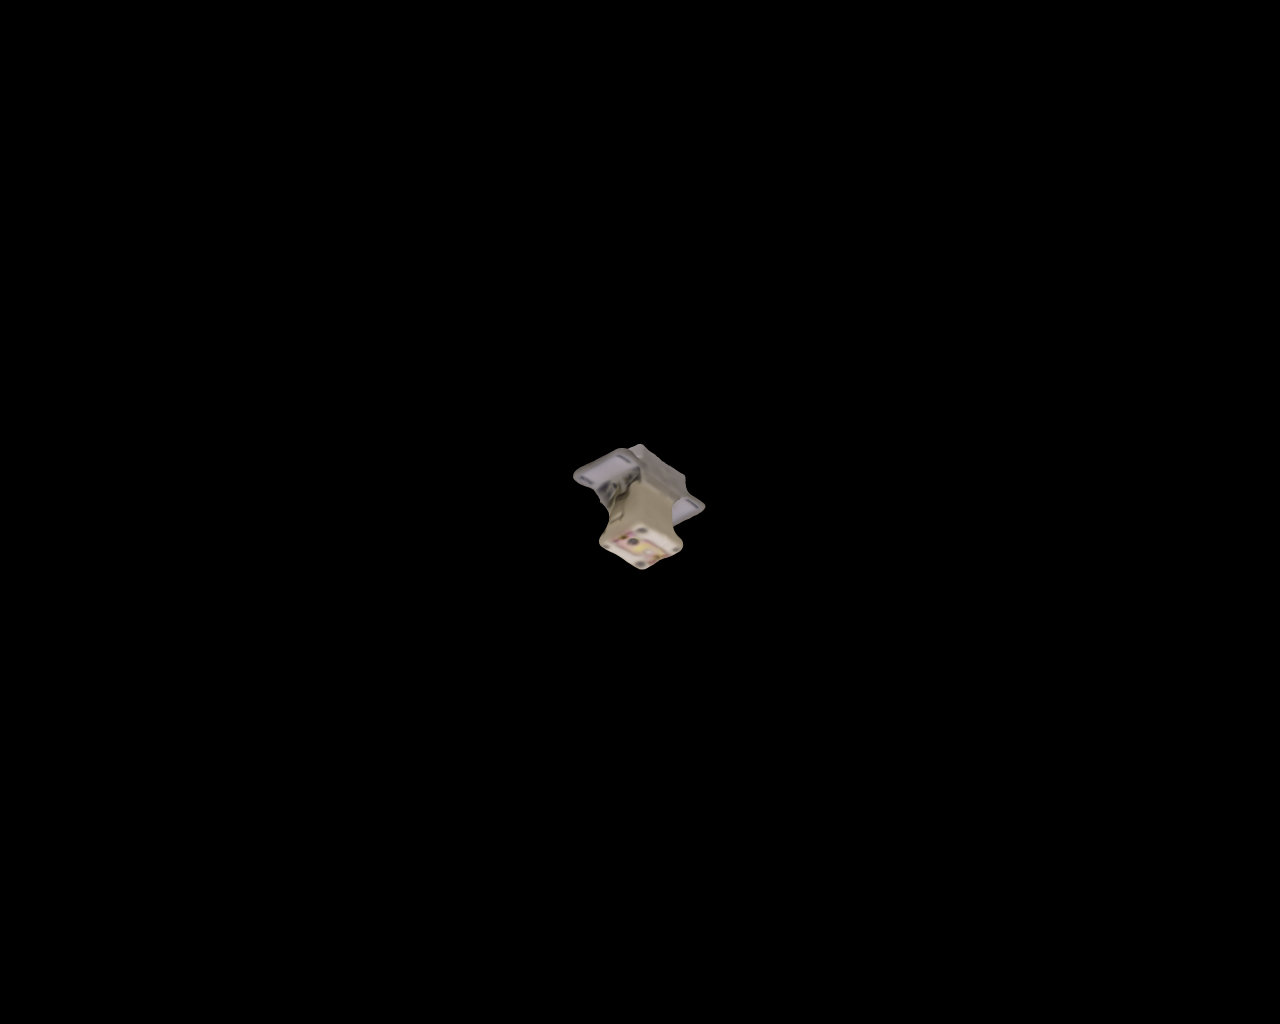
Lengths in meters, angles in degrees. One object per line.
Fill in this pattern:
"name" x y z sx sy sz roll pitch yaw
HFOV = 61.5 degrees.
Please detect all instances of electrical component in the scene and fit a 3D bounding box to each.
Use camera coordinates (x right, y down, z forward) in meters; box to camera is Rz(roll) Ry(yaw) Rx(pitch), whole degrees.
"electrical component" 0.001 -0.003 0.650 0.042 0.064 0.081 -27 -44 33
